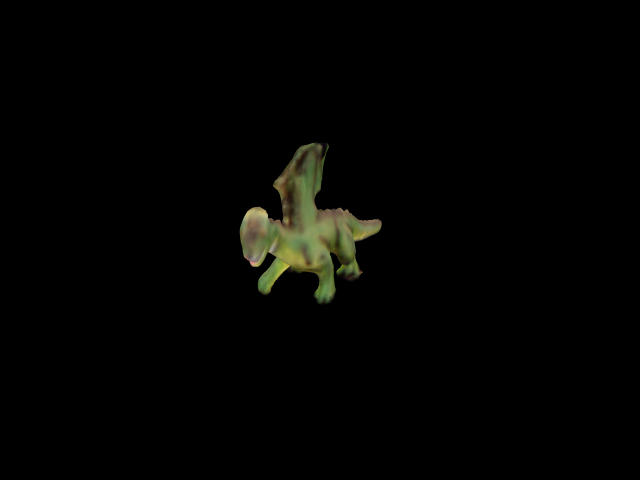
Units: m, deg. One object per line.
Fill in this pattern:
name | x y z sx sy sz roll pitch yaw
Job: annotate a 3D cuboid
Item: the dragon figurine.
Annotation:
dragon figurine | 0.003 -0.043 0.850 0.123 0.238 0.417 16 32 27
